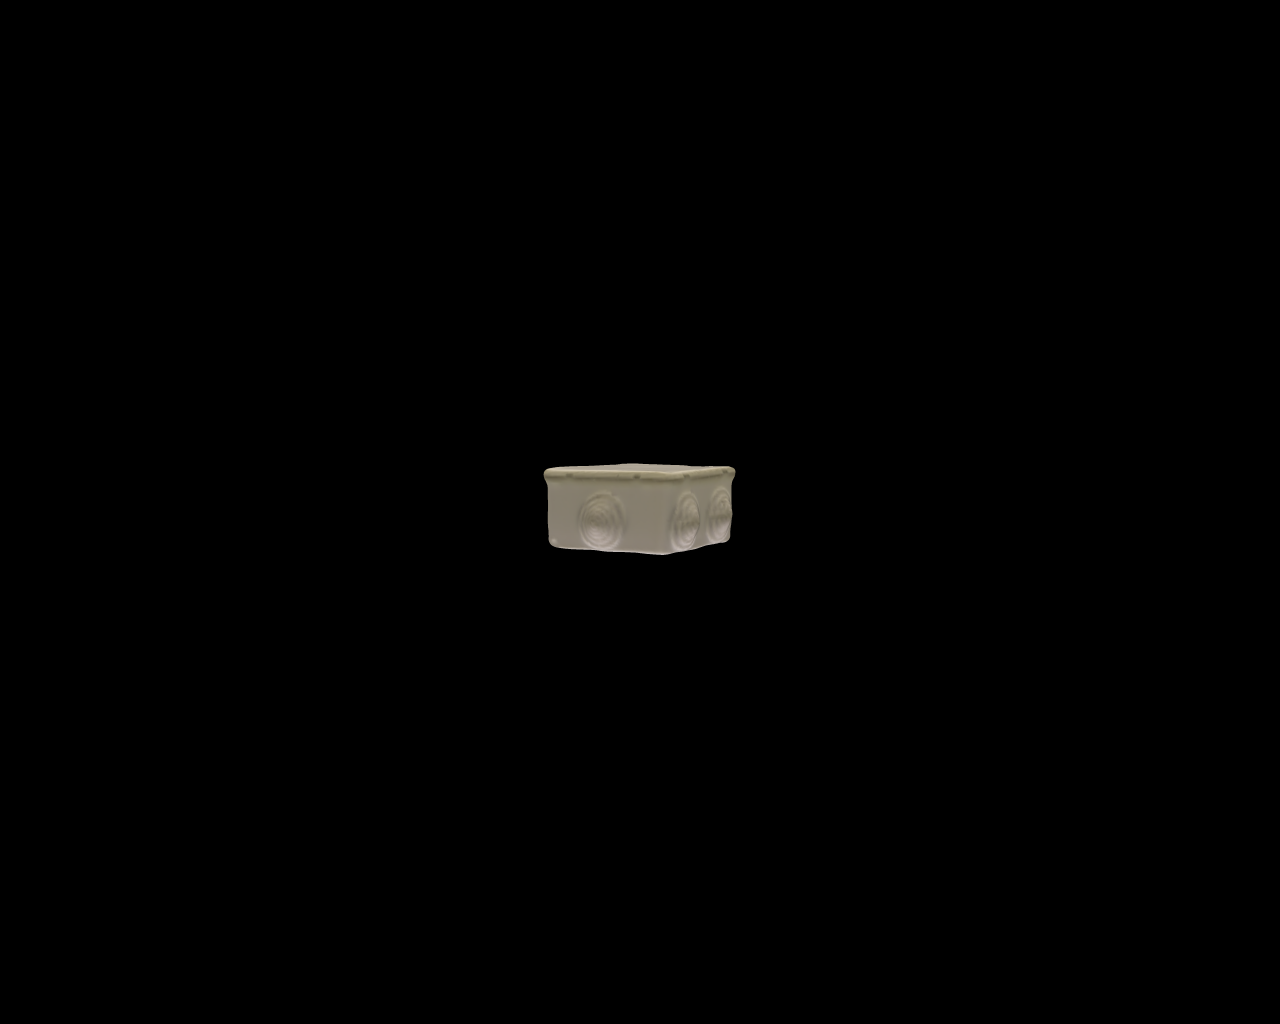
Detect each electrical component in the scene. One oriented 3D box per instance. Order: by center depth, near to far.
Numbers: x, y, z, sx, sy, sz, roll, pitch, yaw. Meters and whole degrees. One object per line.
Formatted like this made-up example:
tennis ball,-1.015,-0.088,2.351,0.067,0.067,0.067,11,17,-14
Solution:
electrical component,0.001,-0.003,0.650,0.100,0.048,0.100,3,6,32
